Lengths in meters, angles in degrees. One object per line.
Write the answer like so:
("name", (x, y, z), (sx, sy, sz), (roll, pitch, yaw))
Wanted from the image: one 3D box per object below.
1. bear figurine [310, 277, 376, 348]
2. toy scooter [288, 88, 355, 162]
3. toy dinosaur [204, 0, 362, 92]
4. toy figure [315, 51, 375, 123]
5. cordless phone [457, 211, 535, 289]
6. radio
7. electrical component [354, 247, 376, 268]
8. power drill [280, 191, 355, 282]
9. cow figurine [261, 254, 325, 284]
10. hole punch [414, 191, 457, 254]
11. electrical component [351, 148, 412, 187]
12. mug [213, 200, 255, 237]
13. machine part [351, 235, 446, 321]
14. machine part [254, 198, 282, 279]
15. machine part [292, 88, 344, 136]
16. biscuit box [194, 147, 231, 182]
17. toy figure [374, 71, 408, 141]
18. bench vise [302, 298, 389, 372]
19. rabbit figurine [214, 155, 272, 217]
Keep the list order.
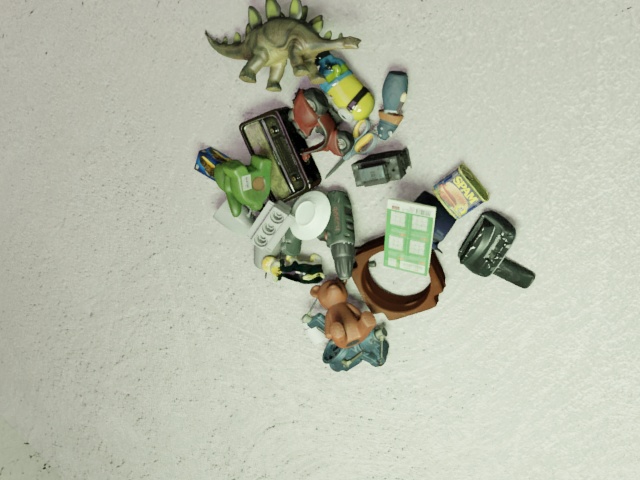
("bear figurine", (0.053, 0.168, 1.359), (0.131, 0.120, 0.196), (93, 159, -60))
("toy scooter", (-0.016, -0.259, 1.274), (0.135, 0.075, 0.183), (-31, 100, 34))
("toy dinosaur", (-0.111, -0.449, 1.239), (0.472, 0.105, 0.198), (7, 86, 32))
("toy figure", (0.053, -0.354, 1.239), (0.089, 0.082, 0.180), (-30, 93, 34))
("cordless phone", (0.424, 0.032, 1.228), (0.184, 0.089, 0.146), (26, 119, 2))
("radio", (-0.098, -0.215, 1.369), (0.131, 0.073, 0.229), (-18, 103, 32))
("electrical component", (0.100, 0.050, 1.411), (0.094, 0.021, 0.063), (-5, 108, 27))
("power drill", (-0.003, -0.004, 1.359), (0.207, 0.086, 0.232), (-10, 71, 43))
("cow figurine", (-0.072, 0.083, 1.430), (0.167, 0.098, 0.068), (2, 111, -7))
("hole punch", (0.253, -0.046, 1.251), (0.142, 0.116, 0.092), (39, 114, 6))
("electrical component", (0.140, -0.166, 1.241), (0.115, 0.134, 0.058), (-10, 106, 26))
("mug", (-0.224, -0.069, 1.491), (0.107, 0.081, 0.109), (42, 114, -8))
("machine part", (0.194, 0.085, 1.331), (0.201, 0.087, 0.201), (-23, 106, 26))
("machine part", (-0.142, -0.009, 1.471), (0.079, 0.079, 0.243), (14, 116, 20))
("machine part", (-0.011, -0.311, 1.312), (0.139, 0.039, 0.084), (43, 127, 2))
("biscuit box", (-0.242, -0.178, 1.461), (0.203, 0.059, 0.062), (30, 120, 12))
("toy figure", (0.164, -0.301, 1.220), (0.058, 0.064, 0.154), (-1, 121, -14))
("bench vise", (0.062, 0.265, 1.448), (0.240, 0.129, 0.223), (38, 140, -12))
("rabbit figurine", (-0.200, -0.146, 1.366), (0.170, 0.121, 0.158), (21, 133, 46))
